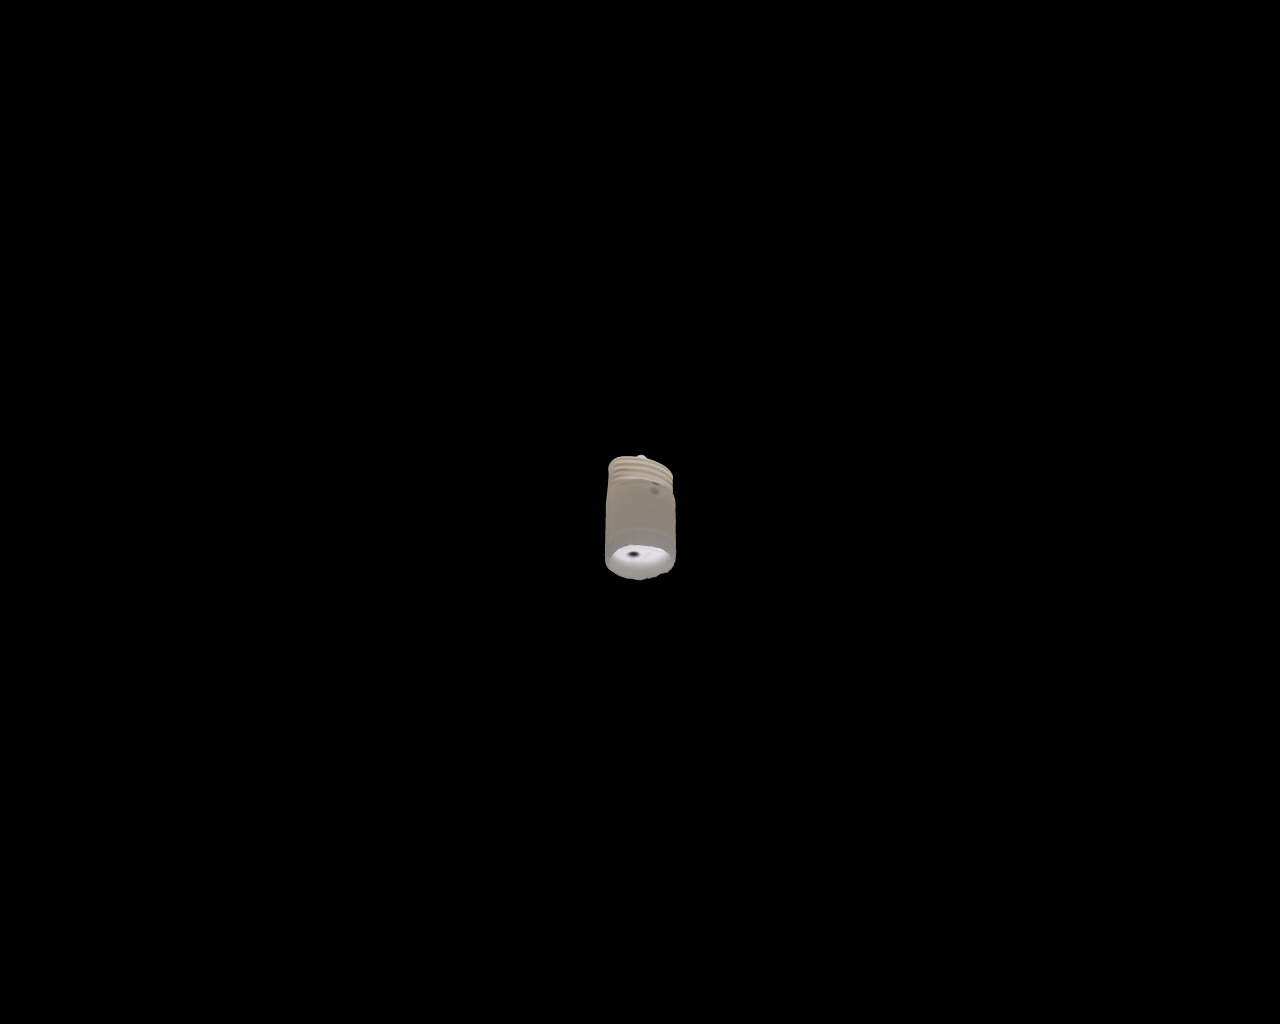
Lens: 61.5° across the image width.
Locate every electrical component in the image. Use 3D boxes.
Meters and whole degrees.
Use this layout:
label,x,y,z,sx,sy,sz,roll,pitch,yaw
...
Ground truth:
label,x,y,z,sx,sy,sz,roll,pitch,yaw
electrical component,0.001,-0.003,0.650,0.043,0.081,0.043,0,-34,0
